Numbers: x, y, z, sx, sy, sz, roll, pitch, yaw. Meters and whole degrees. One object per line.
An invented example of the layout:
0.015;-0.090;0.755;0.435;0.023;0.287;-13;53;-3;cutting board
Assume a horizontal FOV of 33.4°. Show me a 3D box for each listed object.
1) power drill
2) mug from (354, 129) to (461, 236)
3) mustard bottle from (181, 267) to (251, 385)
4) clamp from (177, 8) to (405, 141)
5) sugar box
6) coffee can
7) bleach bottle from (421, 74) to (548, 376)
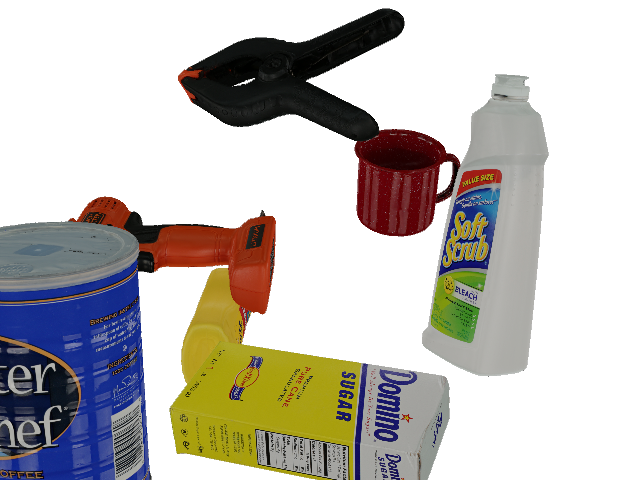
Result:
-0.135;0.019;0.910;0.187;0.057;0.184;5;28;1;power drill
0.091;-0.060;1.102;0.117;0.081;0.093;-10;35;-18;mug
-0.108;0.085;1.178;0.058;0.096;0.191;1;27;4;mustard bottle
-0.019;-0.126;0.788;0.172;0.120;0.039;9;-39;24;clamp
-0.005;0.120;0.740;0.176;0.048;0.093;4;28;18;sugar box
-0.145;0.070;0.568;0.103;0.140;0.103;-1;16;0;coffee can
0.146;-0.017;0.919;0.068;0.251;0.103;-3;15;-28;bleach bottle
